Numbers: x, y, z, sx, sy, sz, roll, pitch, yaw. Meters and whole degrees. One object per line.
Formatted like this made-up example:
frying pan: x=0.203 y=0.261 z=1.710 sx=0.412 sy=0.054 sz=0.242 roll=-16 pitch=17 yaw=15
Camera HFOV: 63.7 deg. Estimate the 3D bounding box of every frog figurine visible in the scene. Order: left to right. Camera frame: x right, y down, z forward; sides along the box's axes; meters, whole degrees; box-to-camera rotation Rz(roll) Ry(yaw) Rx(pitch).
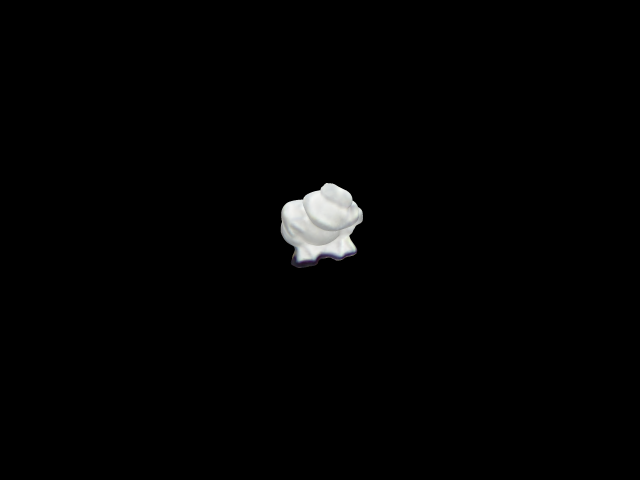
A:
frog figurine: x=0.003 y=-0.043 z=0.850 sx=0.137 sy=0.155 sz=0.126 roll=4 pitch=45 yaw=4
